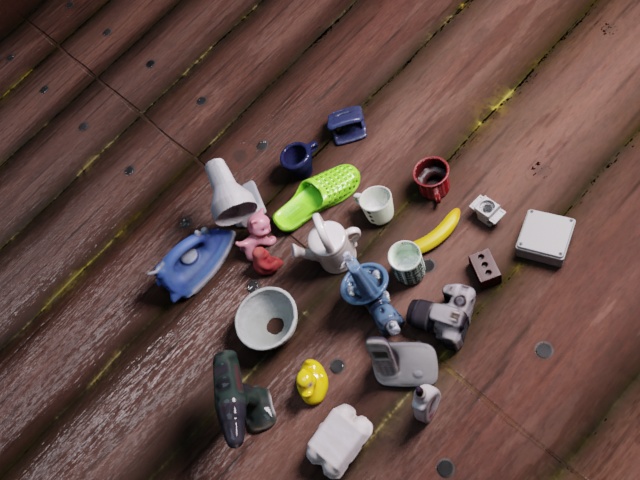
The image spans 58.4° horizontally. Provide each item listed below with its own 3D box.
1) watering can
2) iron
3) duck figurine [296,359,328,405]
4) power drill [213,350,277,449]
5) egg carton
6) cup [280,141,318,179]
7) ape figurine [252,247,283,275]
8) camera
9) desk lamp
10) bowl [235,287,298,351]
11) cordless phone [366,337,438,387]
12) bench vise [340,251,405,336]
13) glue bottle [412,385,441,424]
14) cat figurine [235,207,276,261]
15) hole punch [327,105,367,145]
[{"bbox_3d":[0.014,0.007,1.429,0.173,0.194,0.100,-40,58,-4],"label":"watering can"},{"bbox_3d":[-0.352,0.040,1.569,0.258,0.142,0.118,-47,59,-8],"label":"iron"},{"bbox_3d":[-0.027,0.327,1.340,0.077,0.086,0.104,-11,61,14],"label":"duck figurine"},{"bbox_3d":[-0.175,0.370,1.296,0.075,0.209,0.229,-25,58,6],"label":"power drill"},{"bbox_3d":[0.042,0.443,1.265,0.107,0.070,0.150,31,77,30],"label":"egg carton"},{"bbox_3d":[-0.047,-0.226,1.630,0.118,0.095,0.091,-35,58,-1],"label":"cup"},{"bbox_3d":[-0.150,0.049,1.523,0.076,0.092,0.077,-30,58,2],"label":"ape figurine"},{"bbox_3d":[0.274,0.163,1.312,0.136,0.101,0.143,13,69,25],"label":"camera"},{"bbox_3d":[-0.236,-0.116,1.568,0.118,0.214,0.203,-28,58,4],"label":"desk lamp"},{"bbox_3d":[-0.125,0.207,1.443,0.167,0.075,0.167,-8,61,15],"label":"bowl"},{"bbox_3d":[0.177,0.256,1.247,0.147,0.185,0.094,-7,62,16],"label":"cordless phone"},{"bbox_3d":[0.124,0.114,1.319,0.206,0.220,0.121,37,80,31],"label":"bench vise"},{"bbox_3d":[0.217,0.333,1.200,0.037,0.173,0.078,18,71,26],"label":"glue bottle"},{"bbox_3d":[-0.177,-0.020,1.554,0.128,0.118,0.067,-44,58,-6],"label":"cat figurine"},{"bbox_3d":[0.073,-0.344,1.652,0.108,0.091,0.101,-15,60,11],"label":"hole punch"}]
